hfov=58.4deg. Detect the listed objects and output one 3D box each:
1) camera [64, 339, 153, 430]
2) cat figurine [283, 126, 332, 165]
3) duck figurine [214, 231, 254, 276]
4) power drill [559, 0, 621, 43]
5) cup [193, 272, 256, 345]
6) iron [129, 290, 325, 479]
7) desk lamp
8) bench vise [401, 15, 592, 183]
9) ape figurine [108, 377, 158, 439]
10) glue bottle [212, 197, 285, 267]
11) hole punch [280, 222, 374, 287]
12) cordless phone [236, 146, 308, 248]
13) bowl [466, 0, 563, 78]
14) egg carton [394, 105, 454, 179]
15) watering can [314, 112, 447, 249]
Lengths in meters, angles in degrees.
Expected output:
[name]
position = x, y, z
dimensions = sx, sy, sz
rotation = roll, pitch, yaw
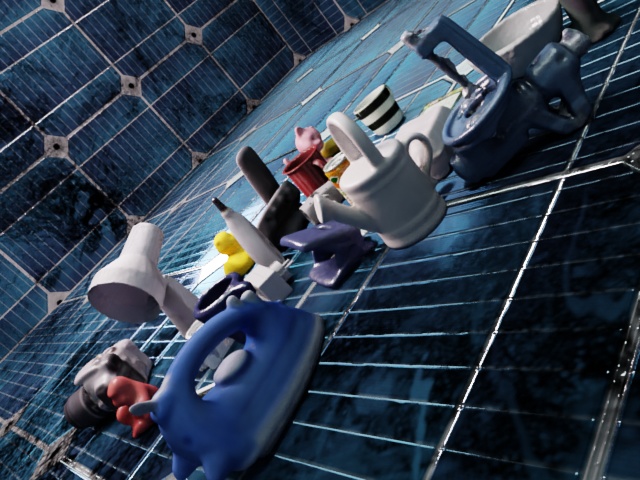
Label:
[camera]
position = -0.388, 0.259, 1.019
dimensions = 0.137, 0.101, 0.143
rotation = -37, 20, 10
[cat figurine]
position = -0.031, -0.201, 1.302
dimensions = 0.128, 0.118, 0.067
rotation = -49, 21, -20
[duck figurine]
position = -0.178, 0.024, 1.149
dimensions = 0.077, 0.086, 0.104
rotation = -32, 22, 25
[power drill]
position = 0.358, -0.399, 0.870
dimensions = 0.075, 0.209, 0.229
rotation = -38, 20, 10
[cup]
position = -0.118, 0.106, 0.853
dimensions = 0.117, 0.095, 0.092
rotation = -24, 26, 39
[iron]
position = -0.098, 0.144, 0.667
dimensions = 0.118, 0.142, 0.259
rotation = -19, 30, 46
[desk lamp]
position = -0.282, 0.083, 1.026
dimensions = 0.117, 0.214, 0.203
rotation = -28, 24, 32
[bench vise]
position = 0.213, -0.206, 0.712
dimensions = 0.207, 0.220, 0.121
rotation = -40, 20, 4
[ape figurine]
position = -0.285, 0.245, 0.872
dimensions = 0.077, 0.092, 0.076
rotation = -16, 32, 50
[glue bottle]
position = -0.127, -0.011, 0.998
dimensions = 0.037, 0.173, 0.078
rotation = -40, 20, 5
[hole punch]
position = 0.008, 0.003, 0.844
dimensions = 0.101, 0.091, 0.108
rotation = -46, 20, -14
[cordless phone]
position = -0.113, -0.079, 1.097
dimensions = 0.094, 0.185, 0.148
rotation = -26, 25, 36
[bowl]
position = 0.332, -0.319, 0.947
dimensions = 0.167, 0.075, 0.167
rotation = -35, 21, 16
[egg carton]
position = 0.165, -0.146, 0.901
dimensions = 0.107, 0.069, 0.150
rotation = -23, 26, 41
[watering can]
position = 0.070, -0.084, 0.759
dimensions = 0.173, 0.194, 0.100
rotation = -50, 22, -23
